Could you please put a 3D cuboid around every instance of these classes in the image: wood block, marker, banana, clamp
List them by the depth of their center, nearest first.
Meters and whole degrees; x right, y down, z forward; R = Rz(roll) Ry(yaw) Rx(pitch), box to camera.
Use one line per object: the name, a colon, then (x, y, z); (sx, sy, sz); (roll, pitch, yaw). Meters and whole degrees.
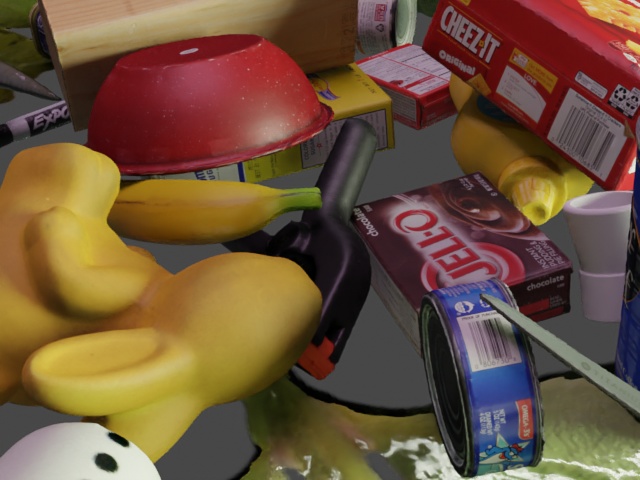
clamp: (-0.004, 0.001, 0.593); (0.120, 0.039, 0.171); (-41, 37, 14)
banana: (-0.087, -0.016, 0.621); (0.069, 0.037, 0.198); (4, 0, -42)
wood block: (-0.085, -0.159, 0.741); (0.206, 0.090, 0.091); (-16, 55, -13)
marker: (-0.212, -0.094, 0.828); (0.120, 0.020, 0.020); (-26, 38, -30)

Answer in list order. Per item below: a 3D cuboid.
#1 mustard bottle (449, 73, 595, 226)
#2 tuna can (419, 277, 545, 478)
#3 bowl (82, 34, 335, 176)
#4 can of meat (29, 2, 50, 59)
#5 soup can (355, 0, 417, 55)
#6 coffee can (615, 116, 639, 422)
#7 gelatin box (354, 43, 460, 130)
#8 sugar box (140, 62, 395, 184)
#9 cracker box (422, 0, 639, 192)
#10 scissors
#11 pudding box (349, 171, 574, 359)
mustard bottle: (0.134, -0.068, 0.694); (0.096, 0.058, 0.191); (16, 33, -4)
tuna can: (0.070, 0.062, 0.476); (0.033, 0.086, 0.086); (-10, 32, -5)
bowl: (-0.074, -0.090, 0.656); (0.162, 0.055, 0.162); (-8, 20, 3)
can of meat: (-0.187, -0.182, 0.930); (0.101, 0.057, 0.084); (-26, 40, -28)
soup can: (0.024, -0.192, 0.903); (0.102, 0.068, 0.068); (8, 34, 19)
coffee can: (0.191, 0.013, 0.484); (0.103, 0.140, 0.103); (-4, 32, 2)
gelatin box: (0.072, -0.118, 0.815); (0.073, 0.030, 0.089); (-26, 38, -32)
sugar box: (-0.045, -0.080, 0.757); (0.176, 0.048, 0.093); (-13, 32, -15)
cracker box: (0.197, -0.114, 0.672); (0.213, 0.072, 0.164); (-13, 45, -40)
scissors: (0.161, 0.077, 0.433); (0.202, 0.016, 0.096); (45, 39, 21)
pudding box: (0.075, 0.011, 0.600); (0.090, 0.039, 0.114); (-15, 33, -13)
